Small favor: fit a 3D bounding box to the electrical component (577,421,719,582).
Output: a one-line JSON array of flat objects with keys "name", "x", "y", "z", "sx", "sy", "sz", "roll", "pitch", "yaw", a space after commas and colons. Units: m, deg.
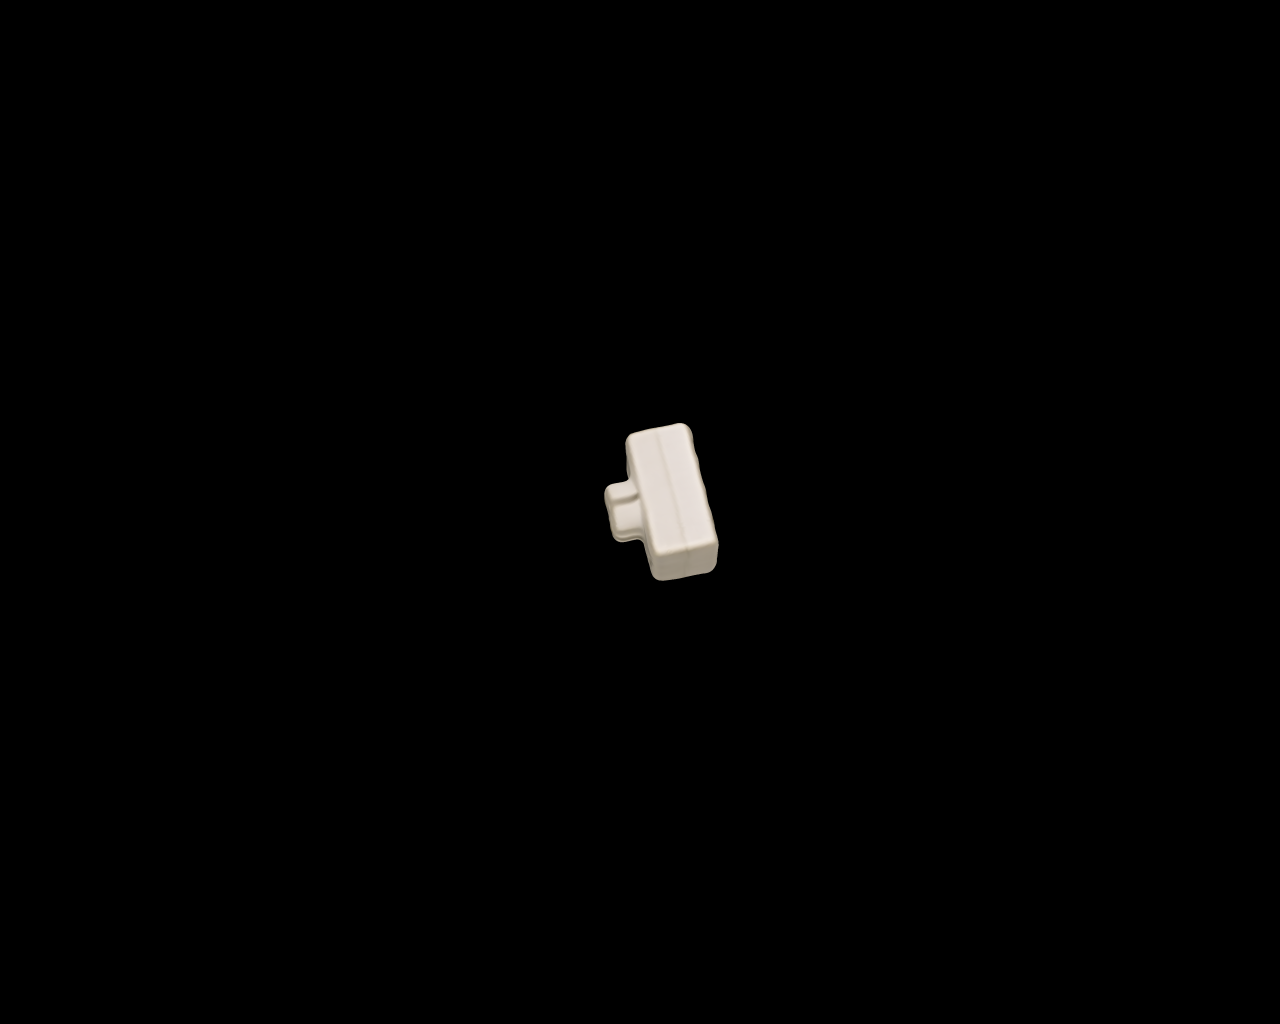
[{"name": "electrical component", "x": 0.001, "y": -0.003, "z": 0.650, "sx": 0.076, "sy": 0.083, "sz": 0.047, "roll": -11, "pitch": -24, "yaw": -5}]
